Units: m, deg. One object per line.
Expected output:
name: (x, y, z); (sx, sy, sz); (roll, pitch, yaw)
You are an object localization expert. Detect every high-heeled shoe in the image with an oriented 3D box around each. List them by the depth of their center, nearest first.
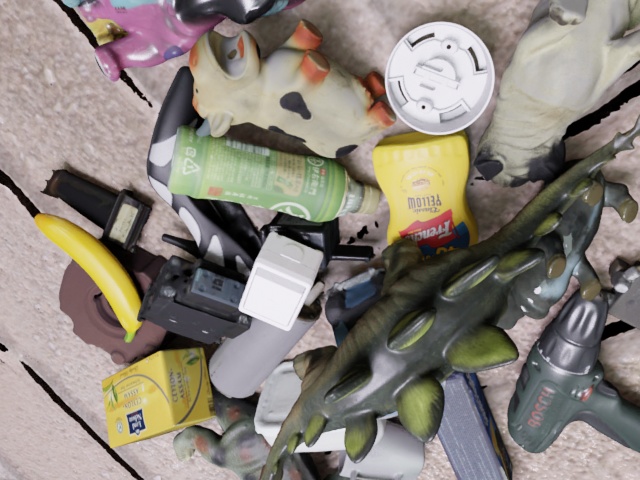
high-heeled shoe: (-0.112, -0.058, 0.610); (0.145, 0.086, 0.248); (16, 123, 5)

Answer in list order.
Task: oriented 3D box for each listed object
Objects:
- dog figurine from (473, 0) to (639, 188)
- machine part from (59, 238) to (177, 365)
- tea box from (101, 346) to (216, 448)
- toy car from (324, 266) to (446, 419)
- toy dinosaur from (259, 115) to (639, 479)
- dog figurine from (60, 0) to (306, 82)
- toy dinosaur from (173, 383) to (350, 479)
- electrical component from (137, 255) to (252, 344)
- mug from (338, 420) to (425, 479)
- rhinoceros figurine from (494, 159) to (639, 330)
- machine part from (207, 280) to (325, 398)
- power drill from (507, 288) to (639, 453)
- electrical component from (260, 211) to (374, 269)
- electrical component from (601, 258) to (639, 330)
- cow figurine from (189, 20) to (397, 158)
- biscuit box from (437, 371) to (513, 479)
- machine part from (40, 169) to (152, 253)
dog figurine: (0.207, -0.155, 0.480); (0.121, 0.172, 0.190); (30, 153, 4)
machine part: (-0.270, 0.085, 0.733); (0.180, 0.056, 0.179); (6, 114, 13)
tea box: (-0.221, 0.212, 0.721); (0.170, 0.068, 0.098); (-31, 66, 36)
toy car: (0.069, 0.116, 0.624); (0.109, 0.103, 0.161); (-27, 81, 1)
toy dinosaur: (0.097, 0.069, 0.472); (0.105, 0.198, 0.471); (40, 92, -6)
dog figurine: (-0.126, -0.244, 0.516); (0.219, 0.192, 0.108); (-21, 129, -7)
toy dinosaur: (-0.069, 0.313, 0.752); (0.192, 0.131, 0.404); (-34, 94, 18)
electrical component: (-0.141, 0.072, 0.632); (0.115, 0.058, 0.134); (21, 148, -22)
mug: (0.083, 0.285, 0.707); (0.107, 0.110, 0.080); (9, 120, -2)
rhinoceros figurine: (0.221, 0.009, 0.535); (0.073, 0.112, 0.190); (17, 108, -26)
machine part: (-0.074, 0.124, 0.686); (0.079, 0.079, 0.243); (37, 120, -4)
power drill: (0.327, 0.171, 0.591); (0.207, 0.086, 0.231); (18, 124, 1)
electrical component: (-0.001, -0.002, 0.608); (0.119, 0.075, 0.047); (4, 116, 18)
electrical component: (0.340, 0.058, 0.558); (0.102, 0.045, 0.078); (33, 117, -1)
cow figurine: (-0.035, -0.136, 0.511); (0.195, 0.085, 0.127); (19, 134, -39)
biscuit box: (0.185, 0.236, 0.677); (0.063, 0.059, 0.202); (-17, 109, 23)
machine part: (-0.283, -0.044, 0.682); (0.139, 0.039, 0.084); (26, 112, 4)
